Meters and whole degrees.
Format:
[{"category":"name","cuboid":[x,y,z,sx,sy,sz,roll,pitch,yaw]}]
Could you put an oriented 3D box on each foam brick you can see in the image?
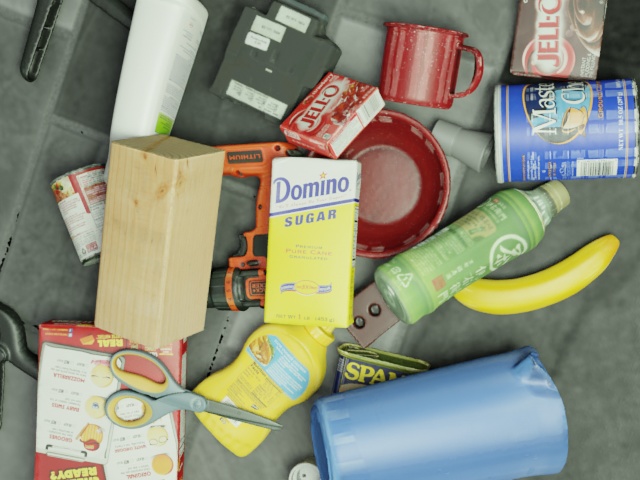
[{"category":"foam brick","cuboid":[0.063,0.075,1.172,0.078,0.051,0.053,-40,83,10]}]

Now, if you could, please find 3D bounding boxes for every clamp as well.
[{"category":"clamp","cuboid":[-0.385,0.145,1.275,0.120,0.039,0.171,-35,86,4]},{"category":"clamp","cuboid":[-0.288,-0.302,1.243,0.165,0.036,0.210,-10,88,12]}]

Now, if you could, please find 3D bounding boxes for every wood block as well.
[{"category":"wood block","cuboid":[-0.173,-0.001,1.145,0.090,0.090,0.206,17,108,27]}]

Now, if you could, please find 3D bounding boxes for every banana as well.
[{"category":"banana","cuboid":[0.224,0.042,1.144,0.198,0.037,0.069,-9,90,12]}]

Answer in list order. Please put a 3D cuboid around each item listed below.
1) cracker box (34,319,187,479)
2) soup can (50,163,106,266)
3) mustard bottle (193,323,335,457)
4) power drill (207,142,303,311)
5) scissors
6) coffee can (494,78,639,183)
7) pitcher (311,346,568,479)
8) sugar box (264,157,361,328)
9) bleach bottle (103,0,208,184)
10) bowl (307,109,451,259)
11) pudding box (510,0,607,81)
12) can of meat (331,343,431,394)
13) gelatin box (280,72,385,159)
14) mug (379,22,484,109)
[{"category":"cracker box","cuboid":[-0.236,0.201,1.219,0.164,0.072,0.214,2,92,1]},{"category":"soup can","cuboid":[-0.260,-0.029,1.229,0.068,0.068,0.102,-23,87,11]},{"category":"mustard bottle","cuboid":[-0.051,0.147,1.194,0.192,0.058,0.096,-44,85,10]},{"category":"power drill","cuboid":[-0.085,-0.013,1.200,0.184,0.057,0.188,-4,93,15]},{"category":"scissors","cuboid":[-0.150,0.192,1.171,0.202,0.016,0.096,31,95,1]},{"category":"coffee can","cuboid":[0.252,-0.112,1.101,0.140,0.102,0.103,-1,91,12]},{"category":"pitcher","cuboid":[0.118,0.201,1.091,0.242,0.145,0.149,-9,89,-9]},{"category":"sugar box","cuboid":[-0.008,0.001,1.129,0.093,0.048,0.176,3,93,9]},{"category":"bleach bottle","cuboid":[-0.193,-0.150,1.186,0.068,0.102,0.251,15,89,13]},{"category":"bowl","cuboid":[0.064,-0.061,1.166,0.162,0.055,0.162,0,92,12]},{"category":"pudding box","cuboid":[0.253,-0.227,1.130,0.090,0.039,0.113,8,93,12]},{"category":"can of meat","cuboid":[0.062,0.167,1.172,0.102,0.057,0.084,13,96,11]},{"category":"gelatin box","cuboid":[0.013,-0.132,1.127,0.073,0.030,0.089,25,66,40]},{"category":"mug","cuboid":[0.117,-0.182,1.132,0.117,0.093,0.081,12,99,25]}]
